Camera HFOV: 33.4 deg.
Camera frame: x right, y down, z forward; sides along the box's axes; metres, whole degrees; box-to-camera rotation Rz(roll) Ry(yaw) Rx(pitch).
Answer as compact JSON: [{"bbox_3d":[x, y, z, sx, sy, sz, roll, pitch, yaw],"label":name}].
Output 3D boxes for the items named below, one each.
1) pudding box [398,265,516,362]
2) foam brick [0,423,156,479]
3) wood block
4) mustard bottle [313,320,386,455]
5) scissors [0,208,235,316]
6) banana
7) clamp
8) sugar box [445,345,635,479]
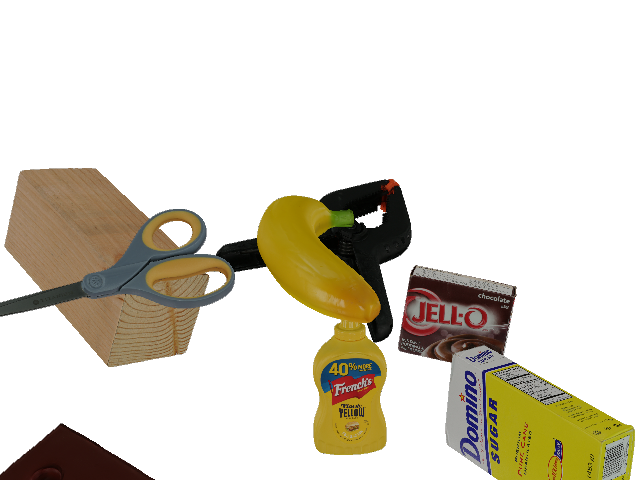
[{"bbox_3d":[0.144,0.082,1.130,0.113,0.090,0.039,10,23,9],"label":"pudding box"},{"bbox_3d":[-0.096,0.126,0.450,0.078,0.051,0.052,22,45,29],"label":"foam brick"},{"bbox_3d":[-0.207,0.019,1.012,0.090,0.091,0.206,-5,34,-44],"label":"wood block"},{"bbox_3d":[0.039,0.183,1.395,0.096,0.192,0.058,-2,16,-4],"label":"mustard bottle"},{"bbox_3d":[-0.168,0.018,0.829,0.201,0.096,0.016,0,-33,-12],"label":"scissors"},{"bbox_3d":[-0.006,0.004,0.674,0.069,0.037,0.198,-2,19,-2],"label":"banana"},{"bbox_3d":[0.030,0.007,0.951,0.165,0.036,0.209,29,40,22],"label":"clamp"},{"bbox_3d":[0.176,0.163,0.886,0.048,0.093,0.176,-11,22,-34],"label":"sugar box"}]
